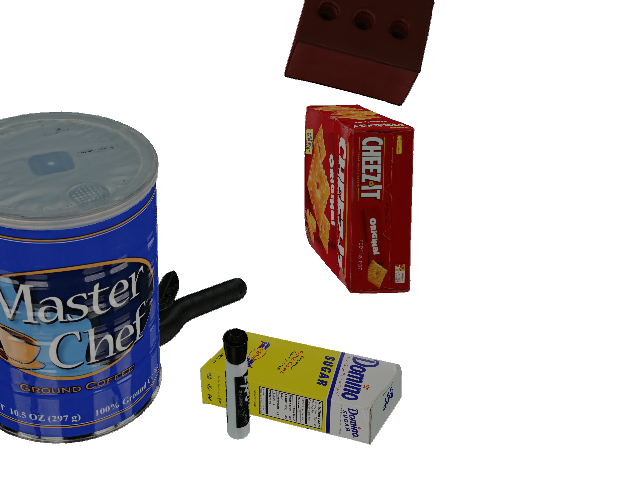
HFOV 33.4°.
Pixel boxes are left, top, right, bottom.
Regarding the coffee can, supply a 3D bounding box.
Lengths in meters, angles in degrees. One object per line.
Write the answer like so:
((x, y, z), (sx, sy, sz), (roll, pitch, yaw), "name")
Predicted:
((-0.135, 0.019, 0.553), (0.103, 0.140, 0.103), (3, 34, -2), "coffee can")

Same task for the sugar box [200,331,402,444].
((-0.018, 0.138, 1.030), (0.176, 0.048, 0.093), (7, 24, 21), "sugar box")

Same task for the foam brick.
((0.023, -0.124, 0.653), (0.078, 0.053, 0.051), (13, -17, -3), "foam brick")

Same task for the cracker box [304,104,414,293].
((0.035, -0.051, 1.119), (0.072, 0.164, 0.214), (-3, 14, -11), "cracker box")

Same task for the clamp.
((-0.162, 0.079, 1.165), (0.120, 0.039, 0.171), (-6, 25, 32), "clamp")

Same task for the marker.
((-0.065, 0.112, 0.830), (0.020, 0.121, 0.020), (1, 44, -2), "marker")
